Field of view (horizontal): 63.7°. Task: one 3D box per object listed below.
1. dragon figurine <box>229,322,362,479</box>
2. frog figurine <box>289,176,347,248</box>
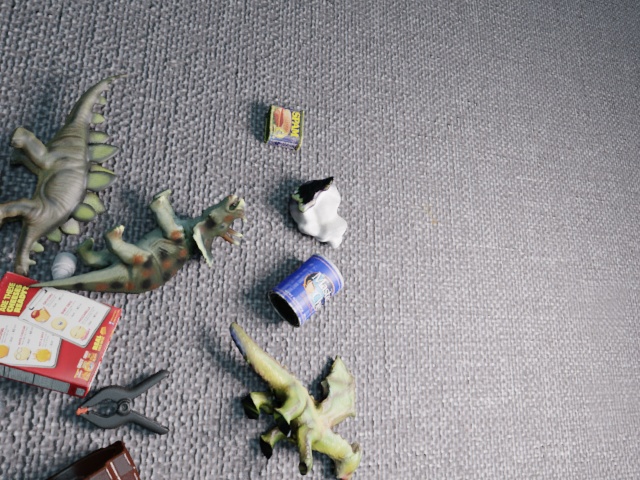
[{"bbox_3d":[-0.026,0.332,1.104,0.245,0.120,0.412,-17,83,-44],"label":"dragon figurine"},{"bbox_3d":[0.004,-0.062,1.236,0.140,0.123,0.156,-60,138,-33],"label":"frog figurine"}]
